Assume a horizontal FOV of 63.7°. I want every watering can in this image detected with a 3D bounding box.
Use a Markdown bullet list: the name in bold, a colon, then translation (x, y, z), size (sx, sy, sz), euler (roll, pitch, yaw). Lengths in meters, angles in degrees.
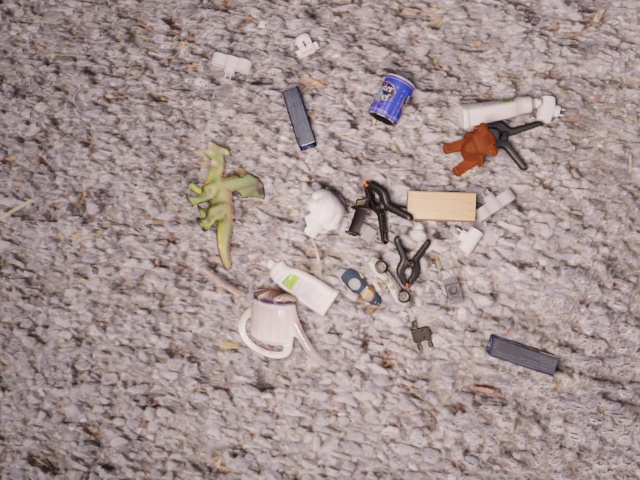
- **watering can**: translation (-0.114, 0.274, 1.640), size (0.348, 0.104, 0.223), euler (8, 97, 26)

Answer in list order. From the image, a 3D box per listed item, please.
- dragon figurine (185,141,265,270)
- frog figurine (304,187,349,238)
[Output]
- **dragon figurine**: translation (-0.299, -0.132, 1.718), size (0.243, 0.122, 0.409), euler (-27, 93, -4)
- **frog figurine**: translation (0.005, -0.084, 1.665), size (0.160, 0.123, 0.136), euler (-43, 103, -8)
